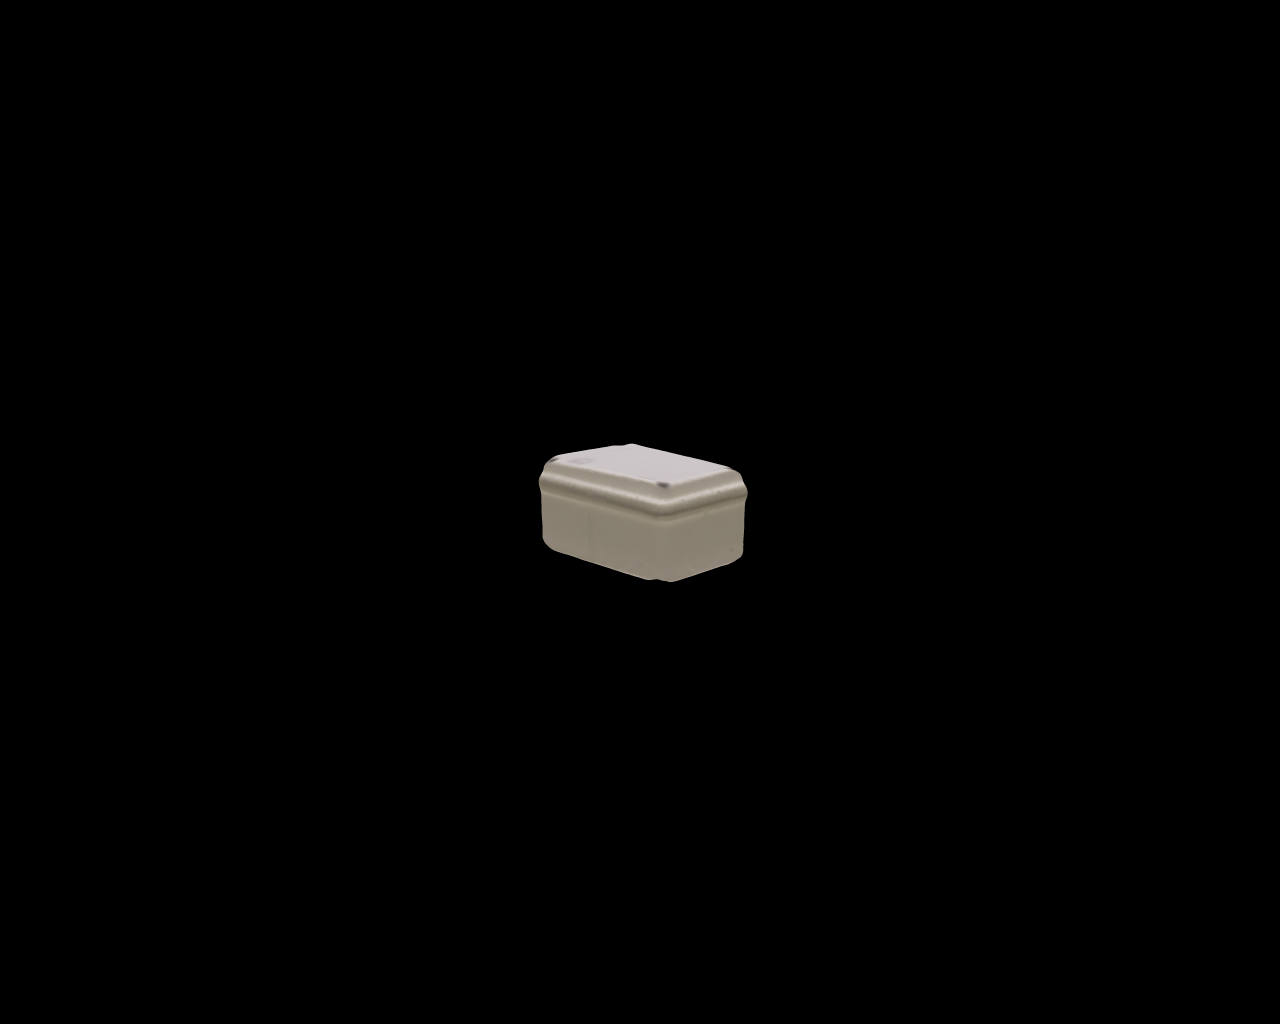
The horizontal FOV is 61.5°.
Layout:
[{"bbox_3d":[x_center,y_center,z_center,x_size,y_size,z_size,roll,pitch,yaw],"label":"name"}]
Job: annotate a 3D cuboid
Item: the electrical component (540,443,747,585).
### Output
[{"bbox_3d":[0.001,-0.003,0.650,0.078,0.057,0.113,-14,20,-42],"label":"electrical component"}]
